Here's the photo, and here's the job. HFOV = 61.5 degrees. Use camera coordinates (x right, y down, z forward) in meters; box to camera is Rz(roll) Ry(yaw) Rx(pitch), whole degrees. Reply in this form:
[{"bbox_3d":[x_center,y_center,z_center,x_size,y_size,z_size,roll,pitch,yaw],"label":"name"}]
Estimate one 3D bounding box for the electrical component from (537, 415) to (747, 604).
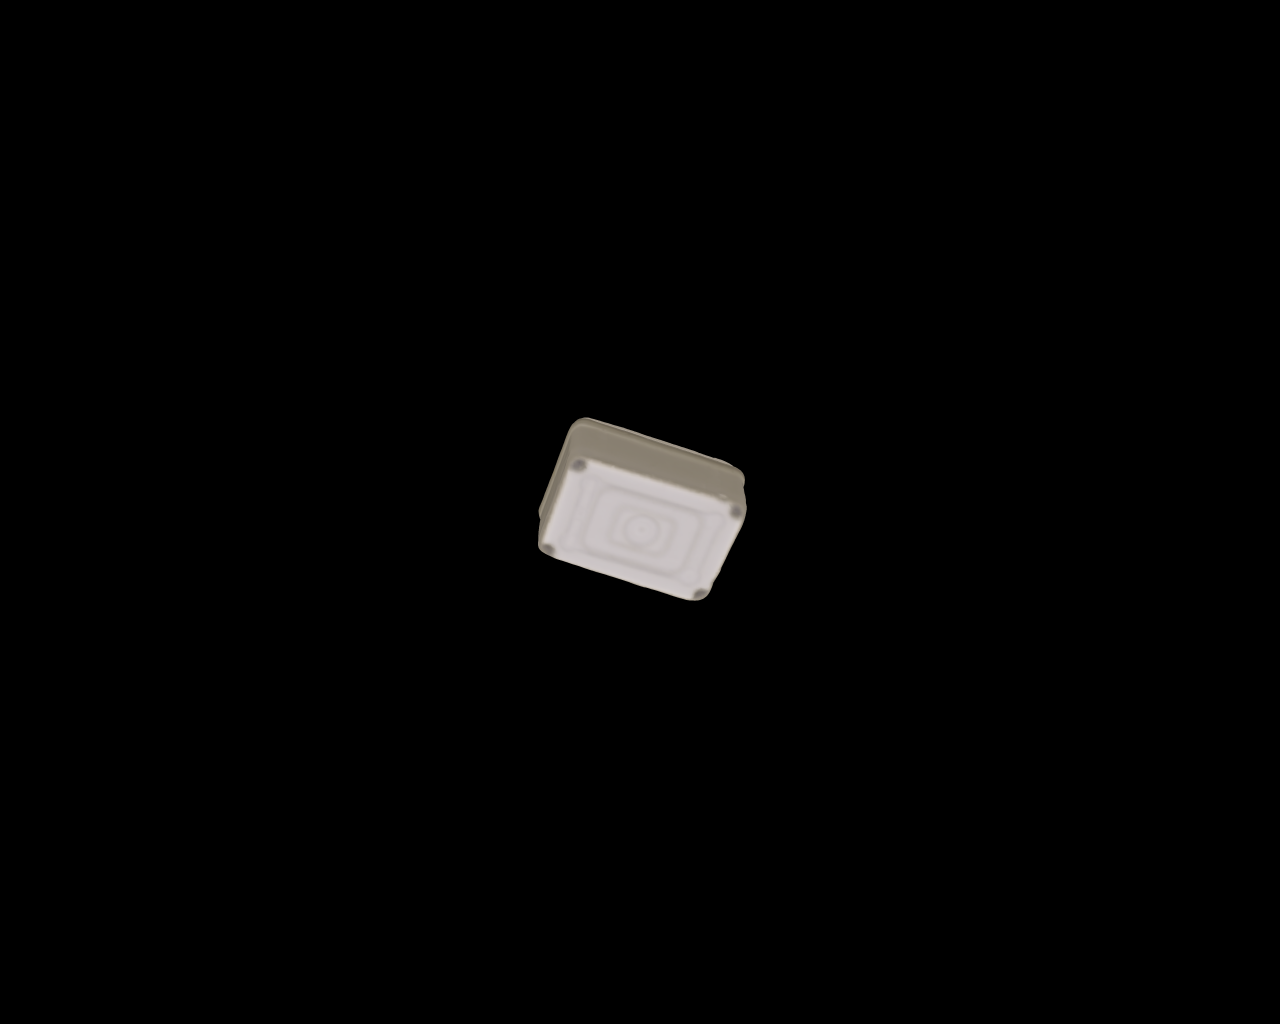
[{"bbox_3d":[0.001,-0.003,0.650,0.113,0.078,0.057,18,29,-10],"label":"electrical component"}]
